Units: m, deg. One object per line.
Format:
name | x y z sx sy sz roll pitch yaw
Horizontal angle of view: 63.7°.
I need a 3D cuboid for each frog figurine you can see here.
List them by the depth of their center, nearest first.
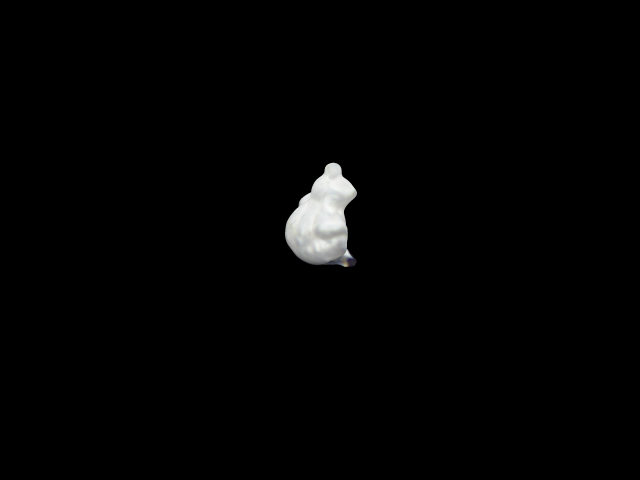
frog figurine | 0.003 -0.043 0.850 0.123 0.156 0.140 -6 33 -9
